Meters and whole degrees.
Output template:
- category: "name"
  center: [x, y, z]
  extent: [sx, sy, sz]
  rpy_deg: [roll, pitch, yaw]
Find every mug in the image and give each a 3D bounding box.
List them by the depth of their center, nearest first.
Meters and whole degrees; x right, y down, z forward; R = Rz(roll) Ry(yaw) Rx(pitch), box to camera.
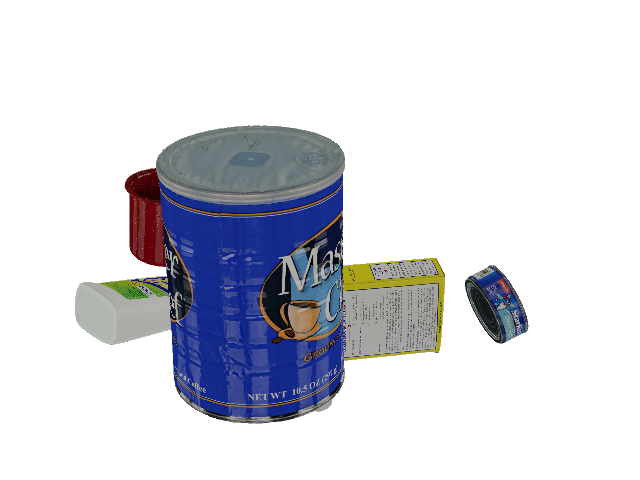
- category: "mug"
  center: [-0.171, -0.029, 1.168]
  extent: [0.093, 0.081, 0.117]
  rpy_deg: [-8, 31, -25]

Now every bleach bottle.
- category: "bleach bottle"
  center: [-0.205, 0.081, 1.476]
  extent: [0.250, 0.068, 0.103]
  rpy_deg: [-10, 26, -43]

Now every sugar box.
- category: "sugar box"
  center: [0.033, 0.071, 1.063]
  extent: [0.176, 0.093, 0.048]
  rpy_deg: [-3, 28, -5]

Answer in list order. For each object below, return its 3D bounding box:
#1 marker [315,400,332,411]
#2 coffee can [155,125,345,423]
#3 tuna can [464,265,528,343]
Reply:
- category: "marker"
  center: [-0.016, 0.082, 0.829]
  extent: [0.020, 0.121, 0.020]
  rpy_deg: [-14, 31, 8]
- category: "coffee can"
  center: [-0.037, 0.017, 0.608]
  extent: [0.103, 0.140, 0.103]
  rpy_deg: [-1, 25, 0]
- category: "tuna can"
  center: [0.199, 0.073, 1.213]
  extent: [0.033, 0.086, 0.086]
  rpy_deg: [-26, 4, -8]
